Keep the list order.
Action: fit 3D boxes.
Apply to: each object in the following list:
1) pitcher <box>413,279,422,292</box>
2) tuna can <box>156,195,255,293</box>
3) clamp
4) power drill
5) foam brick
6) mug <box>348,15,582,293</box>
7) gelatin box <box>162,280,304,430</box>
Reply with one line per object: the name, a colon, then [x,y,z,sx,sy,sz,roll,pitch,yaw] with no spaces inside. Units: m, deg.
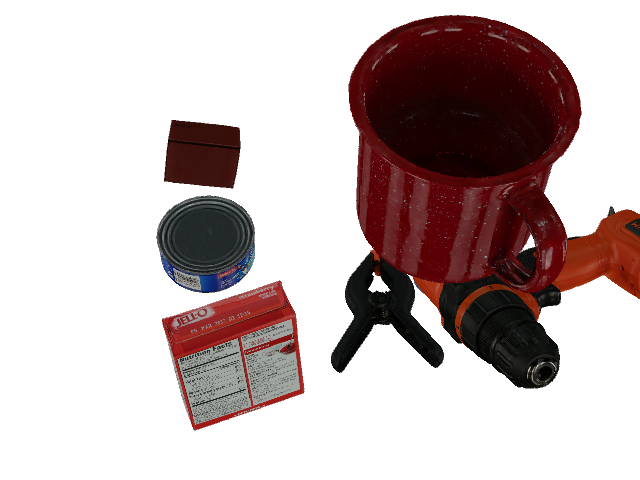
pitcher: [0.171,-0.058,1.273,0.149,0.243,0.145,-1,25,5]
tuna can: [-0.100,0.004,0.944,0.086,0.086,0.034,0,-37,0]
clamp: [0.079,0.081,1.191,0.120,0.171,0.039,7,-42,1]
power drill: [0.180,0.037,0.784,0.187,0.057,0.184,-10,28,-16]
foam brick: [-0.128,-0.094,1.159,0.078,0.051,0.053,6,30,-6]
mug: [0.064,-0.027,0.453,0.093,0.117,0.081,-28,-30,-18]
gelatin box: [-0.050,0.069,0.631,0.073,0.030,0.089,-18,-38,-11]
